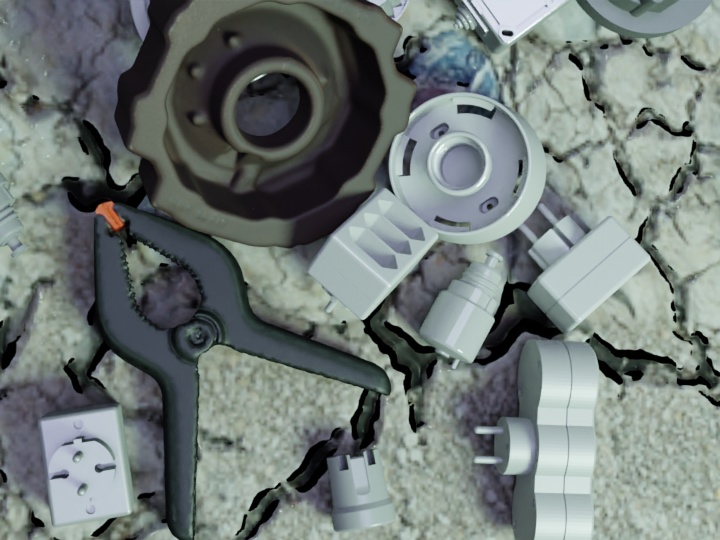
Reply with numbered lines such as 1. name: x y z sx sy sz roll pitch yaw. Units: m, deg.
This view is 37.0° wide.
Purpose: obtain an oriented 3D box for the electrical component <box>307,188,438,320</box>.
1. electrical component: 0.000 0.000 0.671 0.047 0.076 0.066 41 44 4

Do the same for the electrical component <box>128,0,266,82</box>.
1. electrical component: -0.092 -0.171 0.666 0.108 0.060 0.108 -6 109 -18

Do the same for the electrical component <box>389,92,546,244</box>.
1. electrical component: 0.068 -0.066 0.694 0.099 0.064 0.099 0 89 13

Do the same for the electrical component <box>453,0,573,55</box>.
1. electrical component: 0.099 -0.185 0.699 0.096 0.061 0.061 -36 93 2

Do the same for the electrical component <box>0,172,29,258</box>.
1. electrical component: -0.230 -0.041 0.652 0.040 0.040 0.078 -38 93 -9

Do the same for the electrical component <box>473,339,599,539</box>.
1. electrical component: 0.109 0.114 0.694 0.074 0.052 0.138 3 87 -9

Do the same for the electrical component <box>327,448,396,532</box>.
1. electrical component: -0.001 0.139 0.682 0.040 0.040 0.046 -9 83 -10

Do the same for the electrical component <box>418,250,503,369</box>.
1. electrical component: 0.070 0.024 0.698 0.040 0.040 0.078 30 83 -7

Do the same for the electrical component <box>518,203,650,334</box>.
1. electrical component: 0.137 -0.010 0.708 0.066 0.047 0.076 -40 80 -9

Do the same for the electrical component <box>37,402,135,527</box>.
1. electrical component: -0.163 0.116 0.637 0.047 0.077 0.065 -8 89 -10
